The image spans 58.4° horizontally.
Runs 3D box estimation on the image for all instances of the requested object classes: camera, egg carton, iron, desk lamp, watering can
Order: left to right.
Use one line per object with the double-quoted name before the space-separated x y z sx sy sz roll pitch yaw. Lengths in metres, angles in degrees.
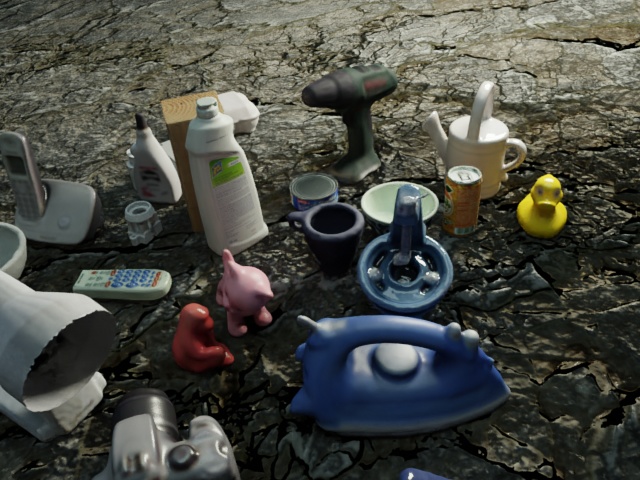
"desk lamp" -0.319 0.126 0.636 0.202 0.214 0.118 18 44 25
"camera" -0.168 0.215 0.603 0.143 0.101 0.136 -14 40 -12
"egg carton" -0.210 -0.264 1.229 0.150 0.069 0.107 -21 42 -20
"iron" 0.093 0.135 0.648 0.258 0.142 0.118 -2 39 3
"watering can" 0.261 -0.175 0.977 0.172 0.194 0.101 2 39 8

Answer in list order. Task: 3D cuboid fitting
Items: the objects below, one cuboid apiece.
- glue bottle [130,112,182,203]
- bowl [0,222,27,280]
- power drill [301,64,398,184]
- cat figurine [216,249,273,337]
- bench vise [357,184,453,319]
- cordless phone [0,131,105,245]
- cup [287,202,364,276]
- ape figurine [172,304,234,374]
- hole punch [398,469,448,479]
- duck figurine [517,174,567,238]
"glue bottle" -0.297 -0.143 1.002 0.078 0.173 0.037 2 39 8
"bowl" -0.518 0.049 0.860 0.167 0.075 0.167 -2 39 2
"power drill" 0.056 -0.213 1.031 0.075 0.209 0.230 25 47 32
"cat figurine" -0.106 0.063 0.773 0.067 0.118 0.127 -19 41 -17
"bench vise" 0.101 0.003 0.749 0.121 0.220 0.207 -8 39 -5
"cordless phone" -0.442 -0.085 0.932 0.147 0.185 0.094 6 40 12
"cup" 0.008 0.003 0.857 0.117 0.095 0.092 10 41 17
"ape figurine" -0.154 0.120 0.727 0.076 0.092 0.077 -7 39 -4
"hole punch" 0.117 0.270 0.518 0.101 0.091 0.108 -1 39 4
"duck figurine" 0.361 -0.065 0.919 0.077 0.086 0.104 8 40 15
